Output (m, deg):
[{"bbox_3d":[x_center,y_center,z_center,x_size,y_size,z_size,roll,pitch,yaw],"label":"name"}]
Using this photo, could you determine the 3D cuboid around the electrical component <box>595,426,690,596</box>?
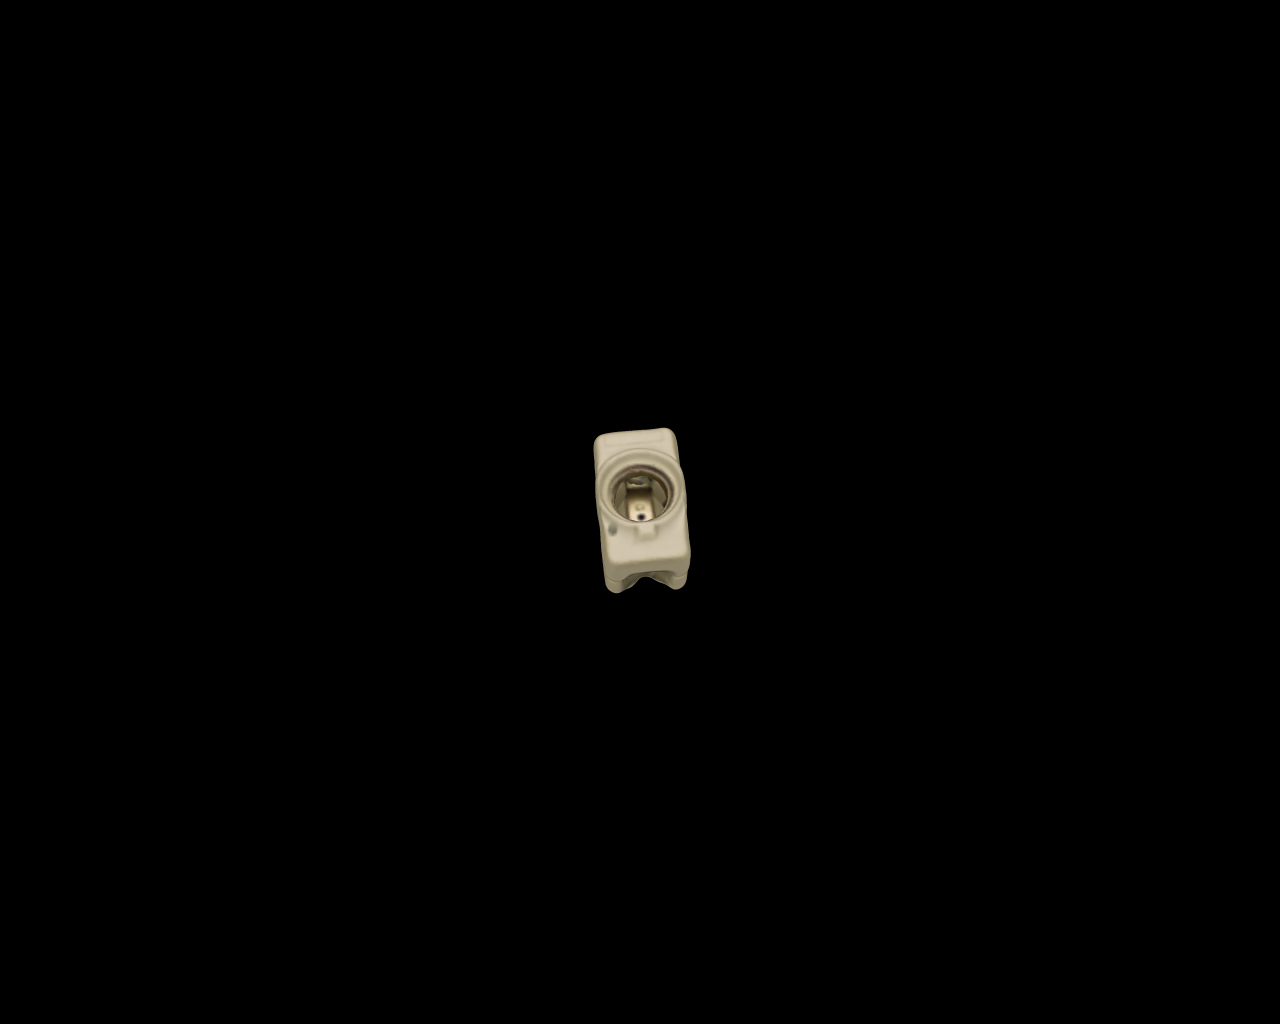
[{"bbox_3d":[0.001,-0.003,0.650,0.050,0.089,0.055,-4,-28,-2],"label":"electrical component"}]
